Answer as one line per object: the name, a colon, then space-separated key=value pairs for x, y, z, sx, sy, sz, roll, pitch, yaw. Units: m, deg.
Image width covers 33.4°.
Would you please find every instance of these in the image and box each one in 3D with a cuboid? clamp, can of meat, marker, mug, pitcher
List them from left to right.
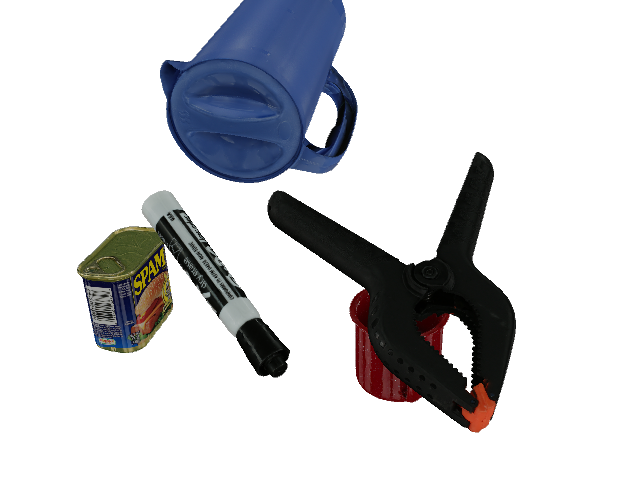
can of meat: x=-0.182 y=0.046 z=1.016 sx=0.057 sy=0.084 sz=0.102 roll=4 pitch=27 yaw=16
marker: x=-0.052 y=0.021 z=0.531 sx=0.020 sy=0.020 sz=0.121 roll=0 pitch=42 yaw=-49
pitcher: x=-0.042 y=-0.170 z=1.064 sx=0.145 sy=0.149 sz=0.242 roll=-6 pitch=35 yaw=23
mug: x=0.076 y=0.103 z=0.997 sx=0.093 sy=0.081 sz=0.117 roll=-7 pitch=32 yaw=-9
clamp: x=0.058 y=0.029 z=0.696 sx=0.164 sy=0.210 sz=0.036 roll=-7 pitch=-38 yaw=-7
